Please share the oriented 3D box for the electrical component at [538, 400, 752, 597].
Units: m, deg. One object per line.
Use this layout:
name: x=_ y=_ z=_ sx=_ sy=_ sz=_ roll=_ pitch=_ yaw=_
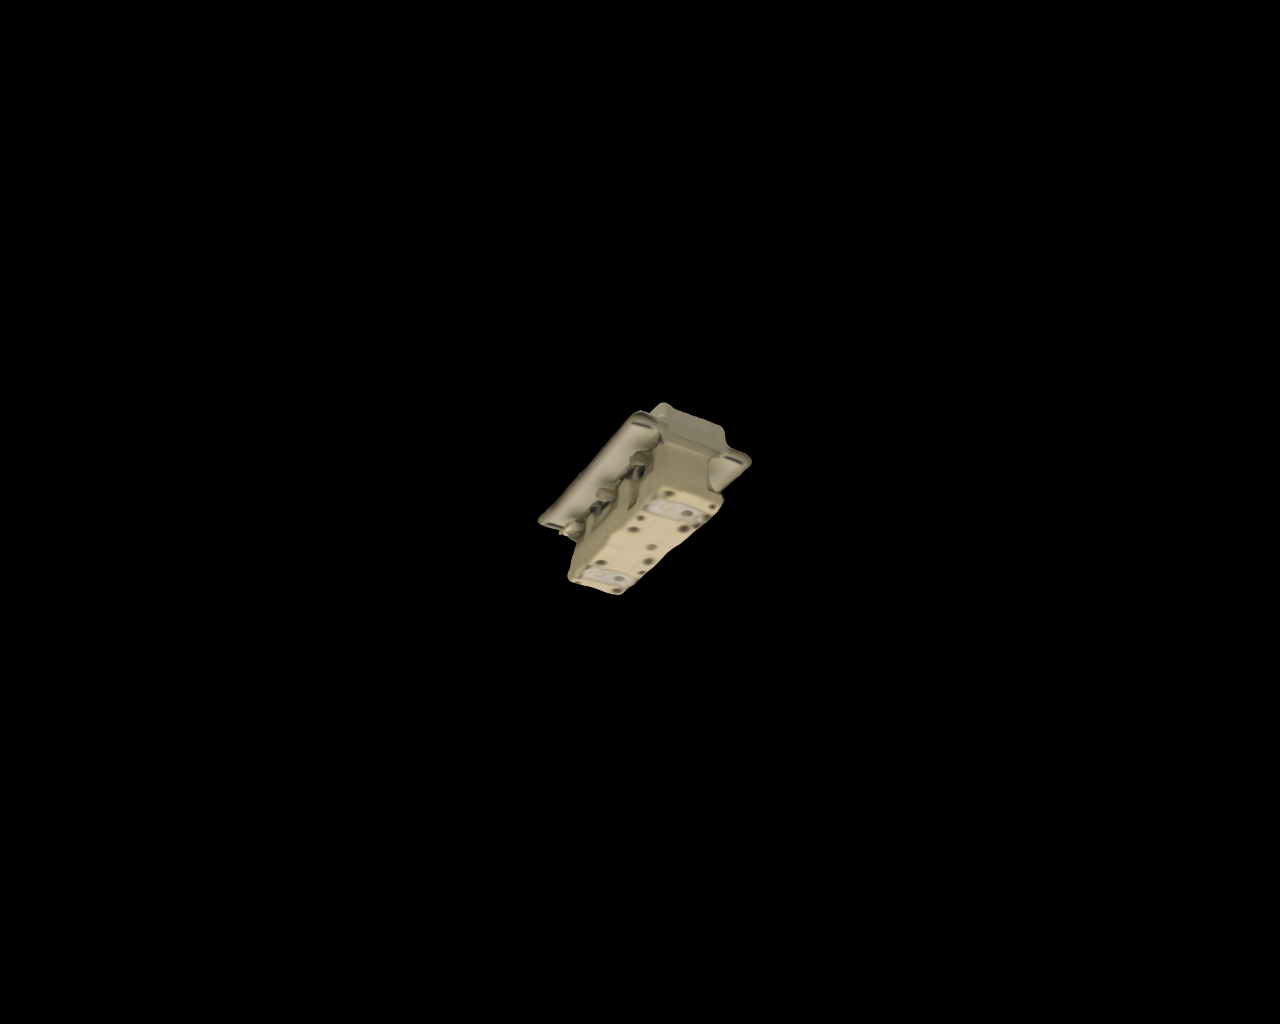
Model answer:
electrical component: x=0.001 y=-0.003 z=0.650 sx=0.079 sy=0.063 sz=0.121 roll=20 pitch=-40 yaw=-25
